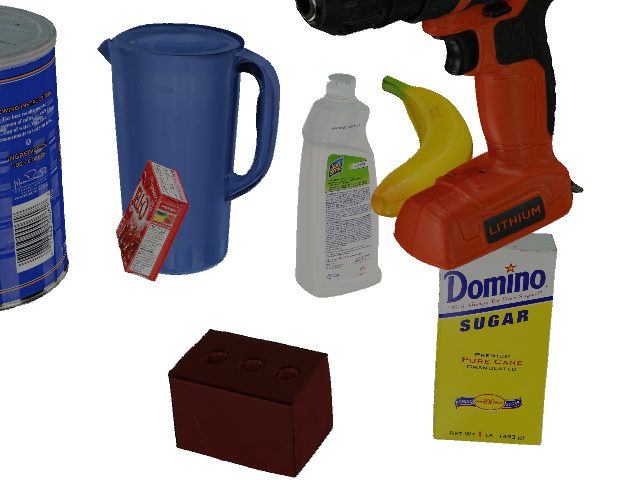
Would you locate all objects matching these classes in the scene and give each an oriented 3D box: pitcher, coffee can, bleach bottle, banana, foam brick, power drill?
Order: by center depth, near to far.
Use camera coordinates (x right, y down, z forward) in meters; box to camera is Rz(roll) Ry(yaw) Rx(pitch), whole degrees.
[{"bbox_3d":[0.073,-0.081,0.552,0.184,0.188,0.057,-22,37,-25],"label":"power drill"},{"bbox_3d":[-0.191,-0.046,0.575,0.103,0.140,0.103,3,27,-2],"label":"coffee can"},{"bbox_3d":[-0.038,0.091,0.601,0.078,0.051,0.052,9,28,21],"label":"foam brick"},{"bbox_3d":[0.073,-0.062,0.750,0.069,0.037,0.197,5,30,3],"label":"banana"},{"bbox_3d":[-0.136,-0.091,1.082,0.144,0.243,0.149,-11,27,-29],"label":"pitcher"},{"bbox_3d":[0.024,-0.063,1.194,0.102,0.251,0.068,-14,31,-30],"label":"bleach bottle"}]

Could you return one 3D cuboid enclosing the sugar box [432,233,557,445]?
[{"bbox_3d":[0.142,0.081,0.885,0.093,0.176,0.048,2,22,6],"label":"sugar box"}]

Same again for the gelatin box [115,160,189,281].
[{"bbox_3d":[-0.142,-0.019,0.893,0.030,0.073,0.089,21,17,-23],"label":"gelatin box"}]
